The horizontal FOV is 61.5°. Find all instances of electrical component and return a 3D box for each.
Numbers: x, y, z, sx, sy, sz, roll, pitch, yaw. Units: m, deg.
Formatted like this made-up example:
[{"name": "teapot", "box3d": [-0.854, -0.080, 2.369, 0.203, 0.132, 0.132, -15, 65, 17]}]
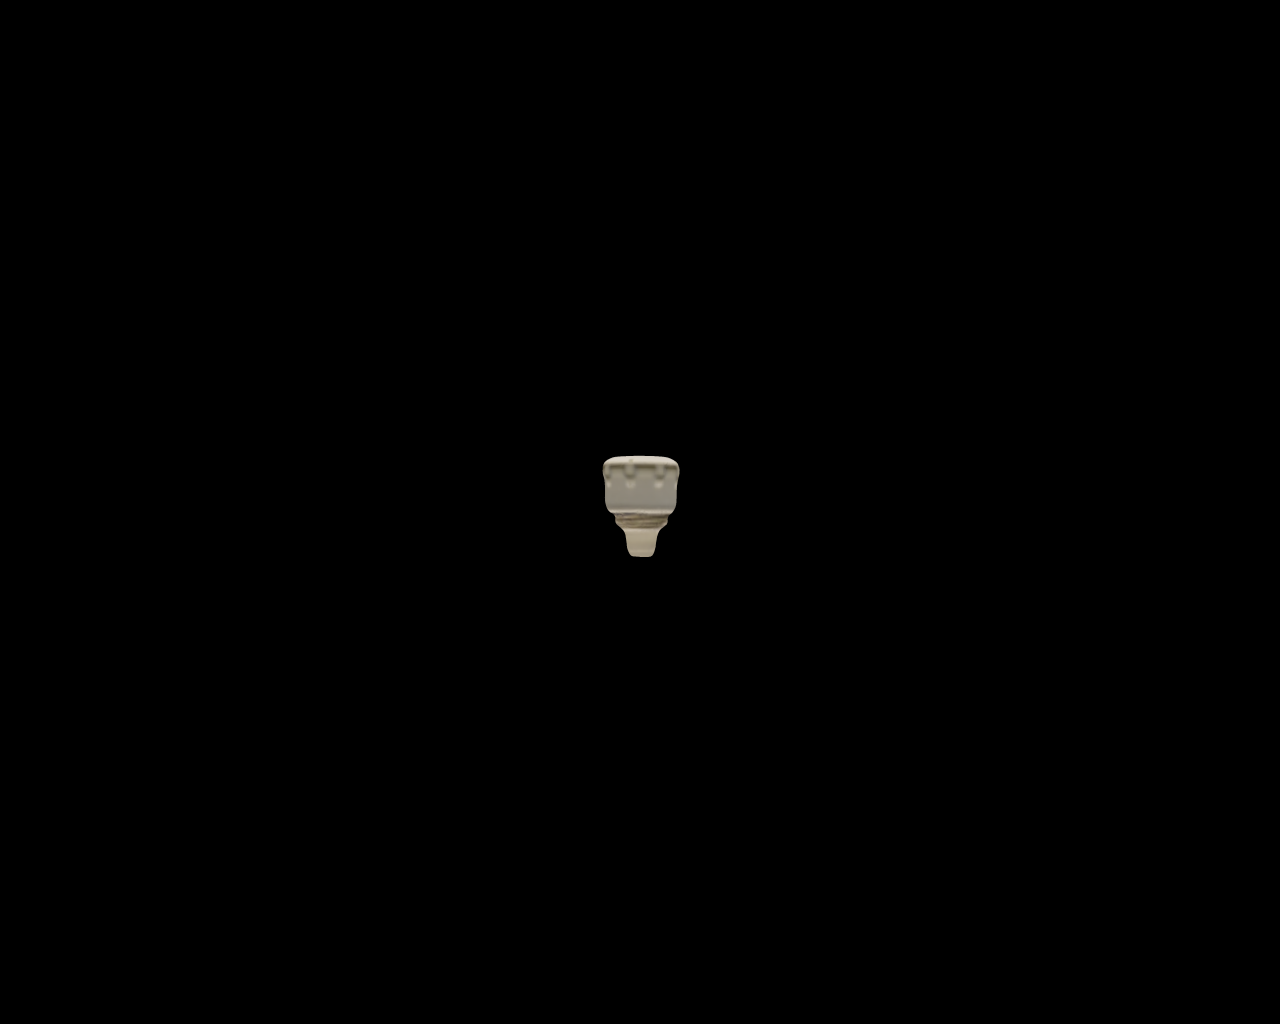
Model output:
[{"name": "electrical component", "box3d": [0.001, -0.003, 0.650, 0.048, 0.062, 0.048, 0, 0, 0]}]
